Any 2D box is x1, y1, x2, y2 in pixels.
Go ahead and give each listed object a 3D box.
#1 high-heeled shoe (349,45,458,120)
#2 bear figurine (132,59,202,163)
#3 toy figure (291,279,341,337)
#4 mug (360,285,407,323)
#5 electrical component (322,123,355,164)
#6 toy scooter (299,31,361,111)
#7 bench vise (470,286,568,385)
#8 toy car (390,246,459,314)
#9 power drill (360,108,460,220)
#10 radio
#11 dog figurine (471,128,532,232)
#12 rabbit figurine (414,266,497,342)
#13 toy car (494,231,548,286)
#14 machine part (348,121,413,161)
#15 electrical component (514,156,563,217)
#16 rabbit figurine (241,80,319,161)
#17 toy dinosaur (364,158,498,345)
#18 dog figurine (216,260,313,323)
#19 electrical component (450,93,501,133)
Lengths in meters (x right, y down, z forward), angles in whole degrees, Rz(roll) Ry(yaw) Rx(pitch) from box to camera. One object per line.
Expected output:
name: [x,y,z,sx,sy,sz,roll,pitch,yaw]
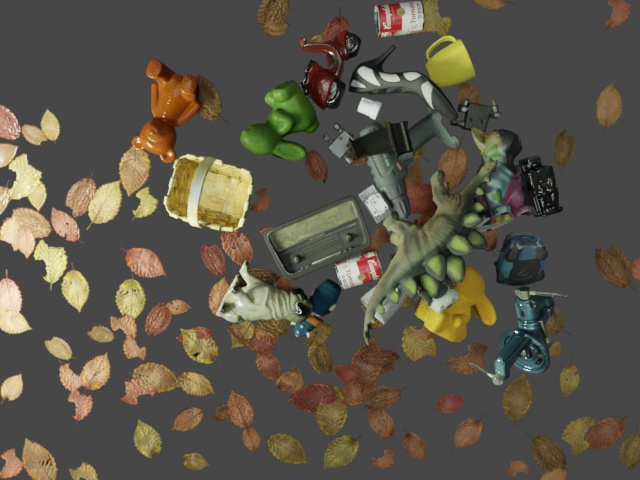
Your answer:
high-heeled shoe: [0.178,-0.316,1.194,0.145,0.086,0.249,-46,77,24]
bear figurine: [-0.350,-0.280,1.201,0.120,0.132,0.195,28,89,0]
toy figure: [-0.007,0.167,1.277,0.057,0.064,0.154,26,103,-41]
mug: [0.161,0.130,1.253,0.081,0.109,0.107,45,80,0]
electrical component: [0.053,-0.224,1.255,0.063,0.021,0.094,-45,93,4]
toy scooter: [0.005,-0.392,1.214,0.135,0.075,0.183,19,94,3]
bench vise: [0.457,0.230,1.219,0.240,0.129,0.223,-35,128,-33]
toy car: [0.235,0.079,1.224,0.073,0.056,0.202,-37,50,1]
power drill: [0.213,-0.190,1.236,0.207,0.086,0.232,-32,92,11]
radio: [-0.003,-0.004,1.251,0.230,0.073,0.131,-23,95,3]
dog figurine: [0.384,-0.144,1.215,0.108,0.191,0.219,0,72,-27]
rabbit figurine: [0.329,0.148,1.243,0.162,0.122,0.173,27,94,-7]
toy car: [0.457,0.033,1.235,0.109,0.161,0.103,-6,51,7]
machine part: [0.132,-0.212,1.185,0.139,0.039,0.084,-11,98,5]
electrical component: [0.487,-0.122,1.218,0.058,0.115,0.134,-17,97,0]
rabbit figurine: [-0.097,-0.249,1.209,0.170,0.121,0.159,-42,116,-10]
toy dinosaur: [0.226,0.015,1.161,0.471,0.105,0.199,-49,53,11]
dog figurine: [-0.129,0.160,1.250,0.190,0.172,0.121,30,51,-9]
electrical component: [0.361,-0.289,1.236,0.102,0.045,0.078,16,95,-1]
